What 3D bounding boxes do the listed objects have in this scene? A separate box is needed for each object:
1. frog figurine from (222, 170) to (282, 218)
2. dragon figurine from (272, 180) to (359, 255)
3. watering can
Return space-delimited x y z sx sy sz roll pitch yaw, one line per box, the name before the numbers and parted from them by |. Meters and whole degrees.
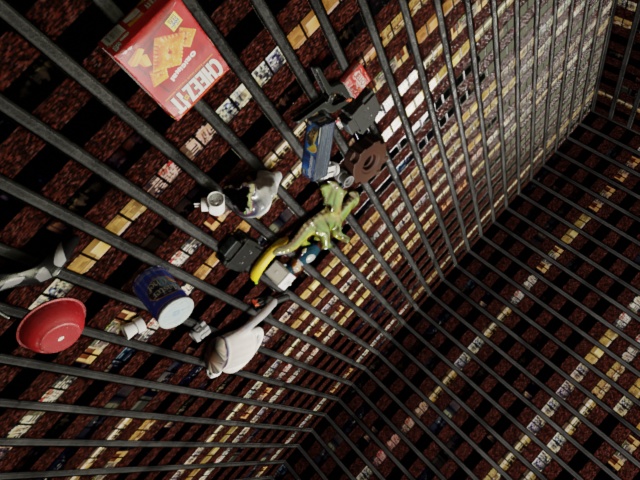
frog figurine | -0.167 -0.128 1.426 0.135 0.123 0.161 -29 176 37
dragon figurine | 0.005 -0.088 1.753 0.413 0.123 0.239 -15 118 -48
watering can | -0.282 0.351 1.816 0.225 0.105 0.341 -9 131 -49
